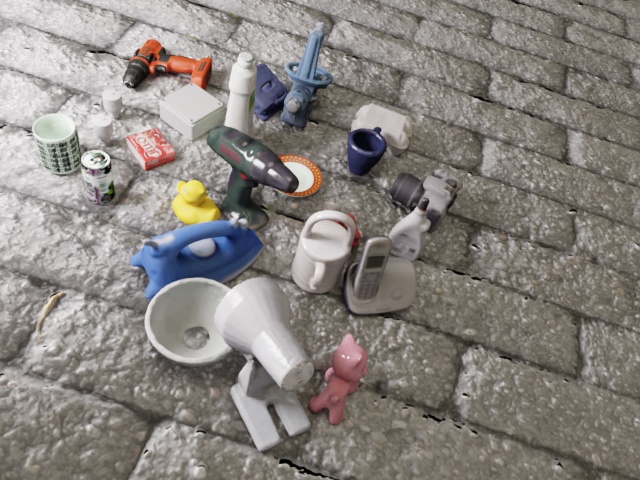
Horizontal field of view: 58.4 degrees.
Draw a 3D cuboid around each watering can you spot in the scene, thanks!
[{"bbox_3d":[0.008,0.003,1.087,0.101,0.194,0.172,-4,54,-17],"label":"watering can"}]

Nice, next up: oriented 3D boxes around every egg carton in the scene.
[{"bbox_3d":[0.154,-0.275,1.424,0.150,0.069,0.107,20,51,2],"label":"egg carton"}]

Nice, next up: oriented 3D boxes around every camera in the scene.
[{"bbox_3d":[0.240,-0.113,1.300,0.136,0.101,0.143,29,51,9],"label":"camera"}]

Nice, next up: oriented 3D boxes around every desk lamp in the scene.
[{"bbox_3d":[-0.080,0.192,0.905,0.118,0.213,0.203,-19,60,-27],"label":"desk lamp"}]

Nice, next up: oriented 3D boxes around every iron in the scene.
[{"bbox_3d":[-0.211,0.011,1.058,0.259,0.141,0.118,-20,60,-27],"label":"iron"}]

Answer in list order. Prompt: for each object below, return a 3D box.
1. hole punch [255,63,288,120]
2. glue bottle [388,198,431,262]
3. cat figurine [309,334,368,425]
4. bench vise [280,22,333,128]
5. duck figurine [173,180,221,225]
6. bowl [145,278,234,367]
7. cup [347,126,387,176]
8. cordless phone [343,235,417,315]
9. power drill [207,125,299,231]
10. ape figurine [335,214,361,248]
[{"bbox_3d":[-0.137,-0.365,1.403,0.101,0.091,0.109,31,52,11],"label":"hole punch"},{"bbox_3d":[0.191,-0.026,1.172,0.078,0.173,0.037,23,51,4],"label":"glue bottle"},{"bbox_3d":[0.040,0.230,0.969,0.067,0.118,0.128,25,51,6],"label":"cat figurine"},{"bbox_3d":[-0.022,-0.390,1.370,0.121,0.220,0.207,5,52,-10],"label":"bench vise"},{"bbox_3d":[-0.248,-0.080,1.155,0.104,0.086,0.078,30,52,10],"label":"duck figurine"},{"bbox_3d":[-0.214,0.152,0.990,0.167,0.075,0.167,7,51,-9],"label":"bowl"},{"bbox_3d":[0.106,-0.207,1.341,0.091,0.095,0.118,28,51,8],"label":"cup"},{"bbox_3d":[0.126,0.058,1.082,0.148,0.185,0.094,-6,54,-19],"label":"cordless phone"},{"bbox_3d":[-0.137,-0.113,1.131,0.229,0.208,0.076,42,55,18],"label":"power drill"},{"bbox_3d":[0.048,-0.018,1.181,0.078,0.092,0.076,11,51,-6],"label":"ape figurine"}]
